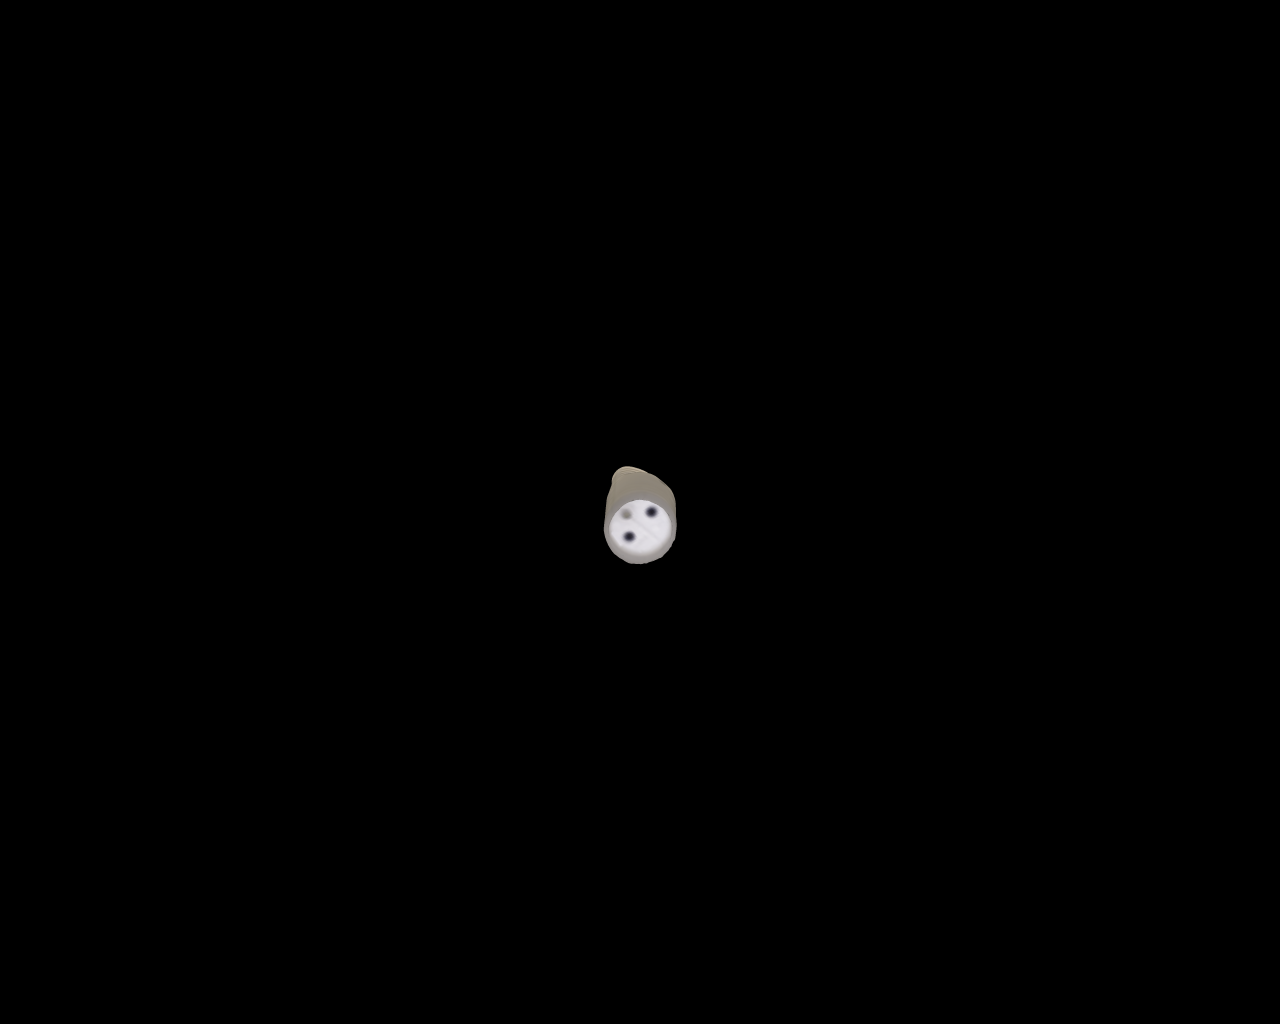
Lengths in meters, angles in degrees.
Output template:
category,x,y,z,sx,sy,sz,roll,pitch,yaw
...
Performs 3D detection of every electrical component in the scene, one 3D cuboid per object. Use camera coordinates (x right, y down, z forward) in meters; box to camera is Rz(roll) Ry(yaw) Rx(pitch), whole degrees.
category,x,y,z,sx,sy,sz,roll,pitch,yaw
electrical component,0.001,-0.003,0.650,0.043,0.043,0.081,0,21,0
